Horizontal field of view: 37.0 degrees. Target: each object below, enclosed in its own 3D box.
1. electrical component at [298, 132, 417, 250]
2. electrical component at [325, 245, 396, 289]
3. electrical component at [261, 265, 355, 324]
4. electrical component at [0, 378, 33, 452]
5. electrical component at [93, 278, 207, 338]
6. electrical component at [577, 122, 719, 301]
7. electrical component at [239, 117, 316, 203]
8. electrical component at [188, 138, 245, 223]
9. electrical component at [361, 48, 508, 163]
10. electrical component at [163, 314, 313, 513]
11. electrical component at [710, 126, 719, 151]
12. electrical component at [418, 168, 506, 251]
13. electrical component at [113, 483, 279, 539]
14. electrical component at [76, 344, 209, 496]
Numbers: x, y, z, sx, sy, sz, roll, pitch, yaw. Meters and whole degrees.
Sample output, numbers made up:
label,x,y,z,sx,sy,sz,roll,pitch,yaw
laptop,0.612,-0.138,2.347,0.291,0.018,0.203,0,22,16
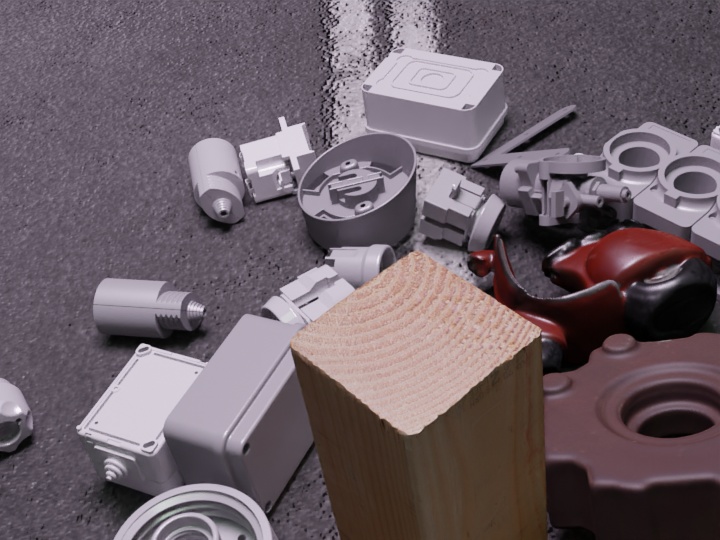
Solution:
label,x,y,z,sx,sy,sz,roll,pitch,yaw
electrical component,-0.001,-0.061,0.870,0.099,0.064,0.099,-5,42,5
electrical component,0.000,0.000,0.824,0.046,0.040,0.040,3,44,22
electrical component,-0.034,0.037,0.776,0.057,0.058,0.078,-28,44,-22
electrical component,-0.260,0.097,0.764,0.043,0.043,0.062,-26,44,-17
electrical component,-0.156,0.030,0.817,0.081,0.043,0.043,3,44,14
electrical component,0.251,-0.047,0.809,0.089,0.061,0.150,-36,48,-26
electrical component,-0.070,-0.090,0.932,0.064,0.042,0.081,-17,42,-2
electrical component,-0.122,-0.072,0.920,0.043,0.043,0.081,-14,43,-4
electrical component,0.066,-0.146,0.954,0.113,0.057,0.078,16,48,26
electrical component,-0.068,0.093,0.706,0.057,0.078,0.113,12,47,26
electrical component,0.317,-0.084,0.837,0.062,0.061,0.096,-33,47,-23
electrical component,0.081,-0.044,0.842,0.055,0.066,0.048,25,59,12
electrical component,-0.097,0.177,0.634,0.108,0.060,0.108,-5,43,5
electrical component,-0.138,0.108,0.716,0.062,0.061,0.096,12,47,23
